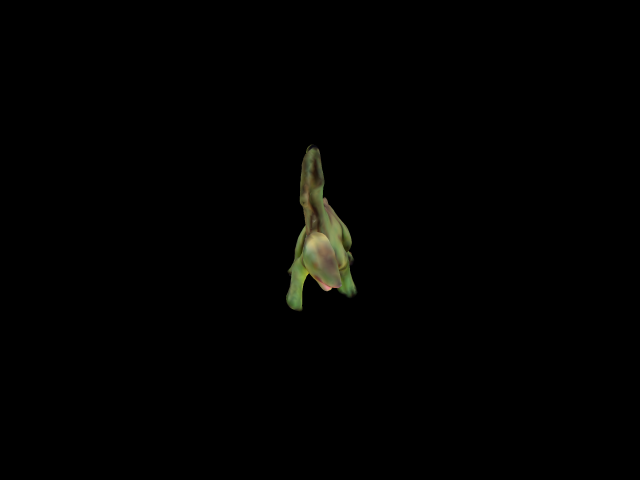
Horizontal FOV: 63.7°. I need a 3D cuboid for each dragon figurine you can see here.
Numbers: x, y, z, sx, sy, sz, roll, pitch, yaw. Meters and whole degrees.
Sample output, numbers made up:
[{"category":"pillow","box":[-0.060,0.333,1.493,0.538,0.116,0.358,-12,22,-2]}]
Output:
[{"category":"dragon figurine","box":[0.003,-0.043,0.850,0.122,0.237,0.420,-1,36,-2]}]
